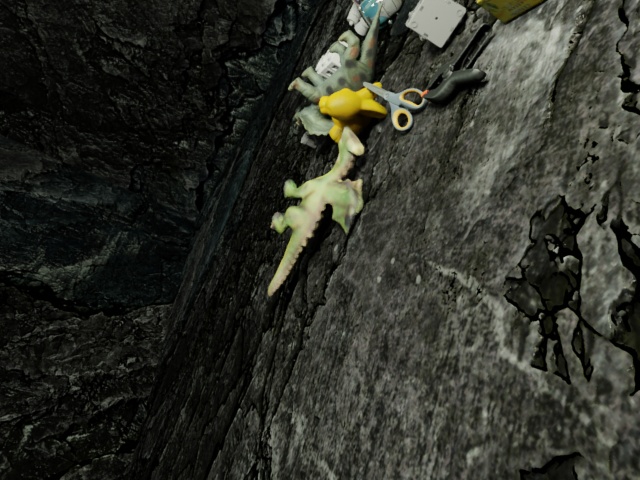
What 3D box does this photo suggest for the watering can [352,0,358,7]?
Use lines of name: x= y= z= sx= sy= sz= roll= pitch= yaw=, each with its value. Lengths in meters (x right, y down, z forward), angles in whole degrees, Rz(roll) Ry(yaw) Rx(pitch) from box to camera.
watering can: x=0.192 y=-0.895 z=1.671 sx=0.221 sy=0.103 sz=0.355 roll=-39 pitch=32 yaw=53

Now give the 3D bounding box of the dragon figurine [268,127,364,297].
dragon figurine: x=0.004 y=-0.058 z=1.154 sx=0.242 sy=0.121 sz=0.414 roll=-4 pitch=67 yaw=59
